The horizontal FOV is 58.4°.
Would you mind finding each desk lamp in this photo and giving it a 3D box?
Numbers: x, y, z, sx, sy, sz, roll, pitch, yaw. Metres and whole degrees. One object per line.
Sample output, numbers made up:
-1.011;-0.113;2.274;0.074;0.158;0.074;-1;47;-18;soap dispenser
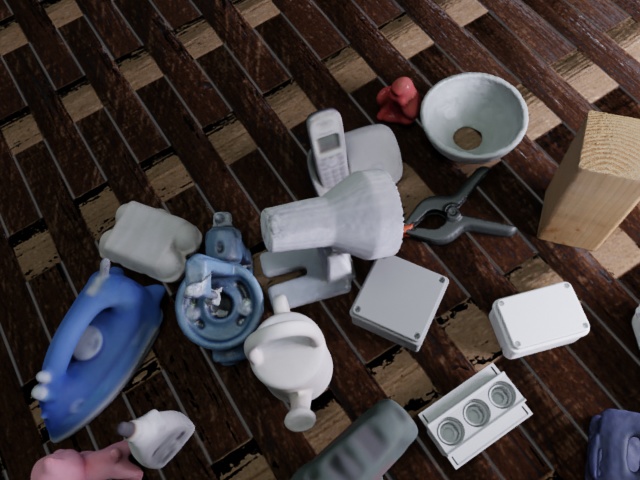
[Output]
0.007;0.003;0.785;0.203;0.214;0.118;-17;65;-2;desk lamp

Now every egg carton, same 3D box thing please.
-0.262;0.003;0.891;0.150;0.069;0.107;18;69;13;egg carton

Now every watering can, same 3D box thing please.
-0.036;0.151;0.733;0.101;0.194;0.172;-33;67;-9;watering can

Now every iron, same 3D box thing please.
-0.326;0.150;0.791;0.118;0.141;0.258;19;69;14;iron

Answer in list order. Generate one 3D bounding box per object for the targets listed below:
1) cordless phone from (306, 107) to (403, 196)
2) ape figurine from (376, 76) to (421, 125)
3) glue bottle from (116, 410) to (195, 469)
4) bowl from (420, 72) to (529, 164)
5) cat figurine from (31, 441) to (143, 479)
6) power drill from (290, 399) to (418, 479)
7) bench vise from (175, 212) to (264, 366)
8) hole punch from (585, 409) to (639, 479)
0.049;-0.139;0.862;0.147;0.185;0.094;-23;65;-5;cordless phone
0.134;-0.235;0.949;0.076;0.092;0.077;-28;66;-7;ape figurine
-0.214;0.245;0.719;0.037;0.173;0.078;37;74;20;glue bottle
0.244;-0.183;0.924;0.167;0.075;0.167;-2;65;5;bowl
-0.308;0.295;0.736;0.128;0.118;0.067;-19;65;-3;cat figurine
0.017;0.286;0.658;0.230;0.208;0.075;-43;68;-13;power drill
-0.151;0.050;0.776;0.121;0.220;0.207;-21;65;-4;bench vise
0.383;0.267;0.696;0.101;0.091;0.109;12;67;11;hole punch
